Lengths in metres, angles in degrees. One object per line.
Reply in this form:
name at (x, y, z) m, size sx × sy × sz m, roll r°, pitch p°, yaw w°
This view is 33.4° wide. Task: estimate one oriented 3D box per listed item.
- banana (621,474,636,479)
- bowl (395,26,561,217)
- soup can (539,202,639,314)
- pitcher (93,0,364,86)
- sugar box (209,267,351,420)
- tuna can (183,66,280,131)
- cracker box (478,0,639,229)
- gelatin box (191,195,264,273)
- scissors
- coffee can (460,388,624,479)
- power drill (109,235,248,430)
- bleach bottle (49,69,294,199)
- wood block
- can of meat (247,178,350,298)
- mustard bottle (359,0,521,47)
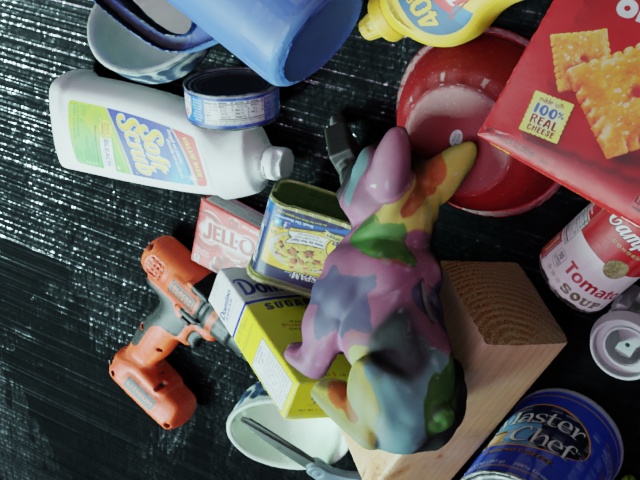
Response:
banana at (0.278, 0.301, 0.933) m, size 0.070 × 0.037 × 0.198 m, roll -21°, pitch 98°, yaw 40°
bowl at (0.121, -0.086, 0.850) m, size 0.162 × 0.055 × 0.162 m, roll 14°, pitch 118°, yaw 28°
soup can at (0.224, 0.001, 0.812) m, size 0.068 × 0.068 × 0.102 m, roll 47°, pitch 129°, yaw 7°
pitcher at (-0.089, -0.229, 0.865) m, size 0.243 × 0.145 × 0.149 m, roll 43°, pitch 160°, yaw 15°
sugar box at (-0.023, 0.087, 0.952) m, size 0.176 × 0.093 × 0.048 m, roll 52°, pitch 129°, yaw 45°
tuna can at (-0.077, -0.126, 0.945) m, size 0.086 × 0.086 × 0.034 m, roll 14°, pitch 120°, yaw 28°
cracker box at (0.230, -0.121, 0.703) m, size 0.164 × 0.072 × 0.214 m, roll 33°, pitch 102°, yaw 17°
gelatin box at (-0.081, 0.003, 1.042) m, size 0.089 × 0.030 × 0.073 m, roll 28°, pitch 124°, yaw 21°
scissors at (0.017, 0.221, 1.036) m, size 0.096 × 0.016 × 0.201 m, roll -22°, pitch 124°, yaw 25°
coffee can at (0.181, 0.200, 0.886) m, size 0.103 × 0.140 × 0.103 m, roll 14°, pitch 118°, yaw 28°
power drill at (-0.134, 0.111, 1.112) m, size 0.184 × 0.057 × 0.188 m, roll 43°, pitch 125°, yaw 15°
bleach bottle at (-0.140, -0.098, 1.016) m, size 0.251 × 0.068 × 0.102 m, roll 12°, pitch 117°, yaw 27°
wood block at (0.106, 0.121, 0.914) m, size 0.206 × 0.090 × 0.091 m, roll -60°, pitch 41°, yaw 36°
can of meat at (-0.006, 0.001, 0.961) m, size 0.102 × 0.057 × 0.084 m, roll 17°, pitch 120°, yaw 0°
mustard bottle at (0.104, -0.201, 0.805) m, size 0.192 × 0.058 × 0.096 m, roll -25°, pitch 90°, yaw 39°
